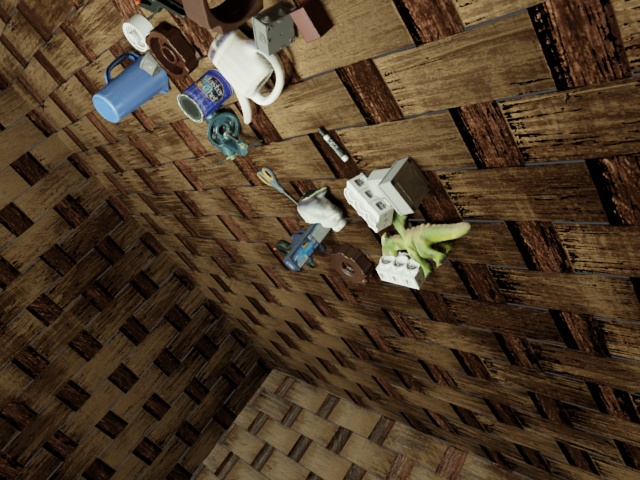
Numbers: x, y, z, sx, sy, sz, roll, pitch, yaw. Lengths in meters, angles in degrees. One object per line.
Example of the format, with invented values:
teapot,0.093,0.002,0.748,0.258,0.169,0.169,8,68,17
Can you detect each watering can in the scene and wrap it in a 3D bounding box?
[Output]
watering can,-0.214,-0.450,1.410,0.223,0.106,0.344,46,154,-9

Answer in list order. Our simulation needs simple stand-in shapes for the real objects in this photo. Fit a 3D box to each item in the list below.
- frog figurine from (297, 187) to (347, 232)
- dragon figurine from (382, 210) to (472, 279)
frog figurine,0.005,-0.085,1.687,0.136,0.125,0.158,-19,108,38
dragon figurine,0.264,-0.030,1.453,0.244,0.124,0.402,43,154,12
